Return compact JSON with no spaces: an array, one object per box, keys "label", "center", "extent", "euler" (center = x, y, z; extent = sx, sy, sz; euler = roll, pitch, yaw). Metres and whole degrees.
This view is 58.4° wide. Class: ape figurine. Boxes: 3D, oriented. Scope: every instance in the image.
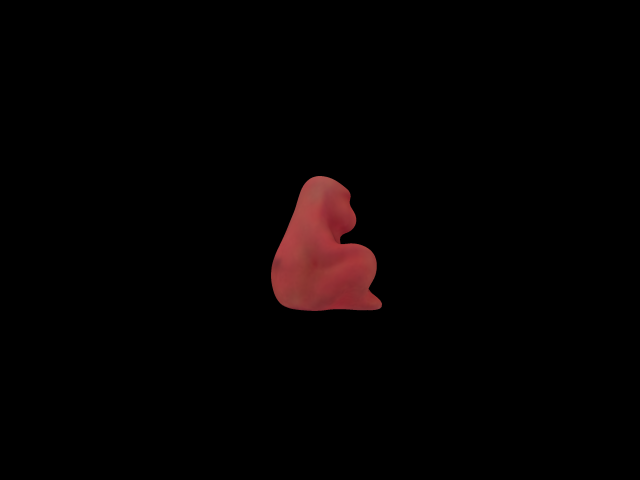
[{"label":"ape figurine","center":[0.004,0.001,0.400],"extent":[0.076,0.092,0.078],"euler":[0,4,-6]}]
